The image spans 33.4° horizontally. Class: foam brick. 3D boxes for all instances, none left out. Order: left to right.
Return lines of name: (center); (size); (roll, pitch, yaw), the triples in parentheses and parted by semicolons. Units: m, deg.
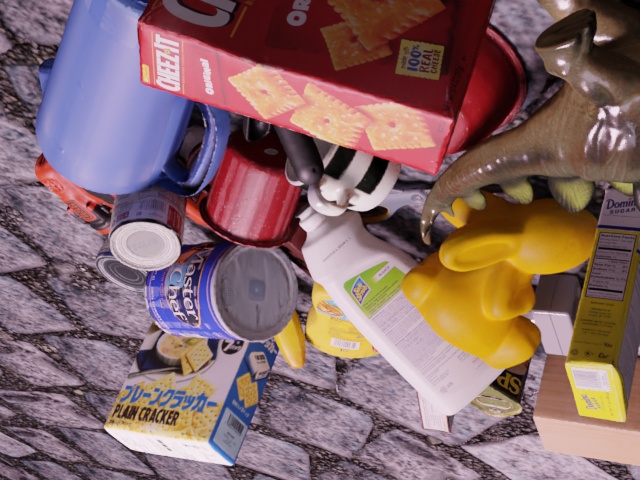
foam brick: (-0.007, 0.001, 1.093); (0.078, 0.051, 0.053); (41, 163, -29)

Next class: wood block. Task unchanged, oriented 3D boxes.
wood block: (0.344, 0.185, 1.143); (0.206, 0.090, 0.090); (5, 147, 26)

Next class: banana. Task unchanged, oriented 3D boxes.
banana: (-0.079, 0.062, 1.223); (0.197, 0.069, 0.037); (41, 169, -8)

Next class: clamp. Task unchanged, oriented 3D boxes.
clamp: (-0.039, -0.127, 0.869); (0.120, 0.039, 0.171); (39, 151, 41)

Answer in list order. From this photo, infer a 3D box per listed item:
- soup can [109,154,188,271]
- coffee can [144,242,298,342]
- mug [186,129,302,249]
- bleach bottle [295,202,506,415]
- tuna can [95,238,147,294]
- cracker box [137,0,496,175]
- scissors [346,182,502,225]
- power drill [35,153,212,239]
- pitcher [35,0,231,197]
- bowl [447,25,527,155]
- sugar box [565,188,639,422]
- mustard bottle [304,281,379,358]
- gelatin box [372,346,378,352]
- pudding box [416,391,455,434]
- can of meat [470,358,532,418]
soup can: (-0.158, -0.030, 0.998); (0.068, 0.102, 0.068); (0, 136, -1)
coffee can: (-0.104, 0.052, 1.110); (0.102, 0.102, 0.141); (40, 155, -29)
mug: (-0.069, -0.056, 0.998); (0.117, 0.093, 0.082); (24, 120, 5)
bleach bottle: (0.075, 0.053, 1.056); (0.250, 0.102, 0.068); (48, 176, -11)
tuna can: (-0.233, 0.030, 1.317); (0.086, 0.033, 0.086); (17, 150, 10)
cracker box: (0.005, -0.154, 0.731); (0.214, 0.164, 0.072); (18, 148, 5)
scissors: (0.076, -0.053, 0.999); (0.202, 0.016, 0.096); (-15, 134, 46)
power drill: (-0.191, -0.043, 1.147); (0.188, 0.057, 0.184); (-8, 142, 39)
pitcher: (-0.146, -0.143, 0.884); (0.149, 0.145, 0.243); (3, 153, -21)
bowl: (0.080, -0.116, 0.855); (0.162, 0.055, 0.162); (16, 150, 10)
sugar box: (0.248, 0.053, 0.900); (0.048, 0.176, 0.093); (4, 146, 24)
mustard bottle: (0.038, 0.067, 1.176); (0.096, 0.058, 0.192); (11, 150, 0)
gelatin box: (0.105, 0.090, 1.150); (0.073, 0.030, 0.089); (4, 144, -33)
pudding box: (0.140, 0.161, 1.233); (0.039, 0.090, 0.113); (9, 149, 18)
can of meat: (0.181, 0.133, 1.167); (0.102, 0.084, 0.058); (31, 149, -17)
